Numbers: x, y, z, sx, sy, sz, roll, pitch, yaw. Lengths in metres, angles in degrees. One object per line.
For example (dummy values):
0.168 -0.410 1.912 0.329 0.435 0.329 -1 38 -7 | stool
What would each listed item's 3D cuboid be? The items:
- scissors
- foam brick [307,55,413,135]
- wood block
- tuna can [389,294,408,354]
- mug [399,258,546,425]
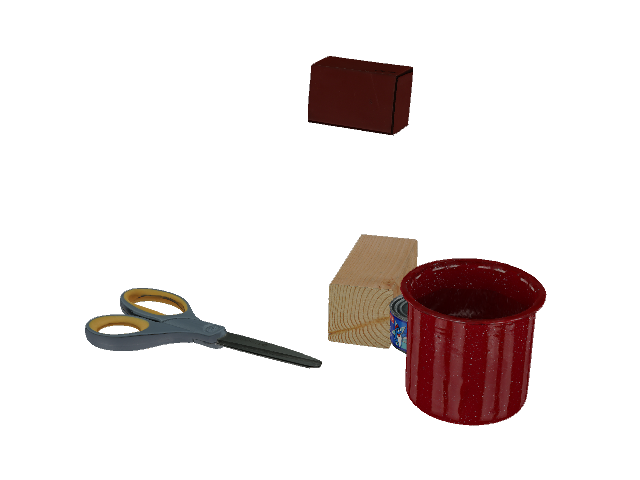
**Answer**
-0.101 0.077 0.809 0.096 0.016 0.202 -22 30 -38 | scissors
0.034 -0.124 0.907 0.078 0.051 0.053 11 20 18 | foam brick
0.079 0.069 1.546 0.091 0.090 0.206 6 21 12 | wood block
0.101 0.071 0.908 0.086 0.034 0.086 -1 16 0 | tuna can
0.098 0.062 0.712 0.093 0.081 0.117 2 24 3 | mug
